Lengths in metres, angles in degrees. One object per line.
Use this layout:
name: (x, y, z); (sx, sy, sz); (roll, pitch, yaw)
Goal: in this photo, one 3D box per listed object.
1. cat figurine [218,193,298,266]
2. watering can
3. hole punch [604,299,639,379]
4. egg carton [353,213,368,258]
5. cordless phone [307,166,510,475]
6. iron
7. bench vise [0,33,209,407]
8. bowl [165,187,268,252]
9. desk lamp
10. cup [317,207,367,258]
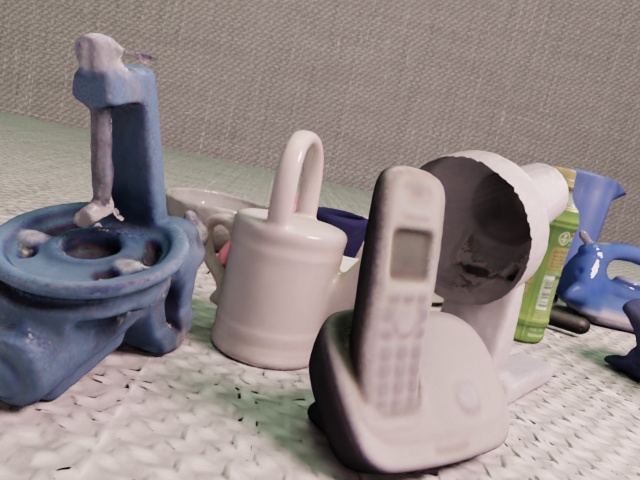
cat figurine: (-0.065, -0.014, 0.767); (0.128, 0.118, 0.067); (3, 14, -45)
watering can: (-0.020, 0.004, 0.496); (0.173, 0.194, 0.101); (11, 10, -8)
hole punch: (0.413, 0.126, 0.671); (0.109, 0.091, 0.100); (8, 11, -27)
egg carton: (0.056, -0.009, 1.042); (0.107, 0.069, 0.150); (13, 10, 2)
cordless phone: (0.073, 0.051, 0.378); (0.148, 0.185, 0.093); (5, 12, -39)
iron: (0.522, 0.075, 0.952); (0.258, 0.141, 0.118); (12, 10, -3)
bench vise: (-0.143, -0.020, 0.398); (0.121, 0.220, 0.207); (12, 10, -4)
bowl: (-0.152, -0.025, 0.849); (0.167, 0.075, 0.167); (12, 10, -2)
desk lamp: (0.152, 0.030, 0.516); (0.117, 0.213, 0.204); (20, 12, 37)
cup: (0.008, 0.003, 0.835); (0.117, 0.095, 0.092); (14, 10, 5)
